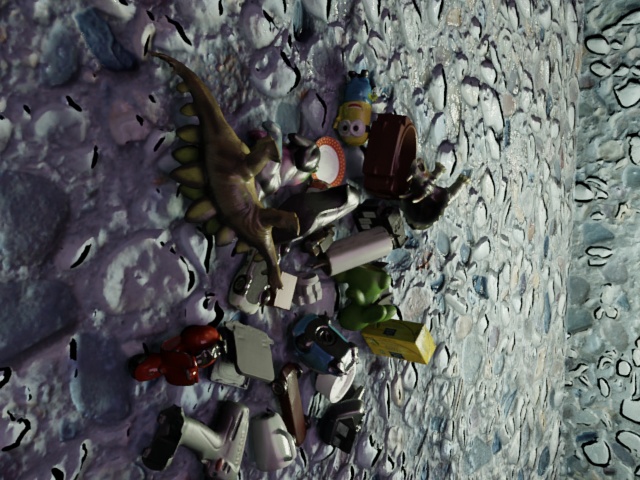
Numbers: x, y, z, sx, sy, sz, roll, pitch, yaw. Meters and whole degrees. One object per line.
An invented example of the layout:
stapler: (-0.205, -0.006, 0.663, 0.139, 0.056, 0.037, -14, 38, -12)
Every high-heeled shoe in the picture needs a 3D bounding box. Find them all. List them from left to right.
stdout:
high-heeled shoe: (-0.020, -0.049, 1.151, 0.249, 0.145, 0.086, -31, 78, -8)

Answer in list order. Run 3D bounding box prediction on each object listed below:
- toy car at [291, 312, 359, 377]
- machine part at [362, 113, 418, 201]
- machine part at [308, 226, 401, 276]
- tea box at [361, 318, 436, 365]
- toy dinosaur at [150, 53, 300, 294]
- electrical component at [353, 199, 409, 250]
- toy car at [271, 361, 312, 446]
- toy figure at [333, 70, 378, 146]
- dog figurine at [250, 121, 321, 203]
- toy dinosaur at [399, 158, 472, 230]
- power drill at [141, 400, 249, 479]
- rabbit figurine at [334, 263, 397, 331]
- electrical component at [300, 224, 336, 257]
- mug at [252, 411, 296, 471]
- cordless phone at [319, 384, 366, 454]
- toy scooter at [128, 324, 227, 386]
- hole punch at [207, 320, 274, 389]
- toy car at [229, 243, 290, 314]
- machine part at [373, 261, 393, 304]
toy car: (0.004, 0.252, 1.233, 0.109, 0.162, 0.103, -42, 167, -45)
machine part: (0.186, -0.208, 1.378, 0.201, 0.087, 0.201, 20, 80, -66)
machine part: (0.083, 0.025, 1.284, 0.243, 0.079, 0.079, -20, 109, -20)
tea box: (0.206, 0.262, 1.415, 0.068, 0.170, 0.098, -55, 128, -33)
toy dinosaur: (-0.164, -0.123, 0.964, 0.199, 0.105, 0.471, -18, 92, -6)
electrical component: (0.154, -0.042, 1.379, 0.058, 0.115, 0.134, -48, 128, -38)
toy car: (-0.067, 0.368, 1.204, 0.089, 0.053, 0.202, -34, 118, -55)
toy figure: (0.094, -0.321, 1.321, 0.089, 0.082, 0.180, 15, 79, -48)
dog figurine: (-0.106, -0.114, 1.085, 0.191, 0.109, 0.219, 21, 81, -29)
toy dinosaur: (0.281, -0.089, 1.435, 0.192, 0.131, 0.404, -46, 166, -11)
power drill: (-0.226, 0.409, 1.011, 0.207, 0.086, 0.232, 35, 65, -39)
rabbit figurine: (0.112, 0.151, 1.338, 0.121, 0.159, 0.170, 2, 106, -58)
electrical component: (-0.004, -0.003, 1.231, 0.102, 0.078, 0.045, -43, 124, -38)
mug: (-0.099, 0.424, 1.139, 0.081, 0.110, 0.107, -14, 90, -42)
cordless phone: (0.080, 0.414, 1.331, 0.184, 0.089, 0.146, -48, 156, -46)
toy scooter: (-0.231, 0.207, 0.950, 0.184, 0.135, 0.075, -21, 106, -47)
hole punch: (-0.161, 0.235, 1.081, 0.142, 0.092, 0.116, 29, 40, -42)
toy car: (-0.125, 0.055, 1.120, 0.073, 0.056, 0.201, 36, 65, -36)
machine part: (0.164, 0.128, 1.460, 0.084, 0.039, 0.138, -14, 105, -42)
